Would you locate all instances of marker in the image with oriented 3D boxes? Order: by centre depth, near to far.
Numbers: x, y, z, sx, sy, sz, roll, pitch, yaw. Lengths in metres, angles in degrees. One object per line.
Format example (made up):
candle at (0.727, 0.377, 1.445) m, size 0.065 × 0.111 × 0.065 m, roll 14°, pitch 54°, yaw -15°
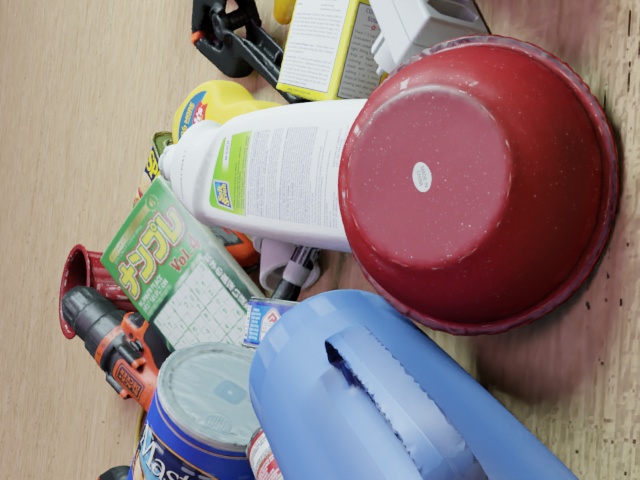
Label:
marker at (-0.005, 0.001, 0.743) m, size 0.020 × 0.020 × 0.121 m, roll 28°, pitch 92°, yaw 59°

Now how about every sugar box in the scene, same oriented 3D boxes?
sugar box at (0.024, -0.181, 0.744) m, size 0.093 × 0.048 × 0.176 m, roll 27°, pitch 103°, yaw 59°

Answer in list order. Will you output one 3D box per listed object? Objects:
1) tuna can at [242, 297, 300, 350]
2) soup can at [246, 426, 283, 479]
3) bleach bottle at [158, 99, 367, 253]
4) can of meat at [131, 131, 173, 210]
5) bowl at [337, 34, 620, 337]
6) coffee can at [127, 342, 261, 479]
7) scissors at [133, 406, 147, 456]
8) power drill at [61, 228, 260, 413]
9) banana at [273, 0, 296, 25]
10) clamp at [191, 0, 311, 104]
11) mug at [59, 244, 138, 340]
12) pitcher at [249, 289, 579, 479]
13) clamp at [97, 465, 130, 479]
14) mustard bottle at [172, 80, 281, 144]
tuna can at (-0.006, 0.059, 0.695) m, size 0.086 × 0.086 × 0.034 m, roll 0°, pitch 82°, yaw 61°
soup can at (0.000, 0.163, 0.675) m, size 0.069 × 0.068 × 0.102 m, roll -65°, pitch 34°, yaw 28°
bleach bottle at (-0.024, -0.050, 0.714) m, size 0.251 × 0.067 × 0.102 m, roll 10°, pitch 93°, yaw 46°
can of meat at (-0.130, -0.036, 0.971) m, size 0.084 × 0.057 × 0.102 m, roll -65°, pitch 33°, yaw 31°
bowl at (0.066, -0.030, 0.549) m, size 0.162 × 0.055 × 0.162 m, roll -1°, pitch 88°, yaw 33°
coffee can at (-0.084, 0.160, 0.778) m, size 0.103 × 0.102 × 0.140 m, roll 62°, pitch 140°, yaw 46°
scissors at (-0.136, 0.127, 0.980) m, size 0.096 × 0.016 × 0.202 m, roll 44°, pitch 121°, yaw 54°
power drill at (-0.139, 0.049, 0.908) m, size 0.185 × 0.057 × 0.188 m, roll 40°, pitch 122°, yaw 24°
banana at (0.004, -0.258, 0.812) m, size 0.069 × 0.037 × 0.198 m, roll -103°, pitch 30°, yaw -75°
clamp at (-0.064, -0.174, 0.879) m, size 0.164 × 0.036 × 0.210 m, roll 69°, pitch 161°, yaw -3°
mug at (-0.198, 0.053, 1.040) m, size 0.117 × 0.081 × 0.093 m, roll -11°, pitch 73°, yaw 60°
pitcher at (0.044, 0.115, 0.543) m, size 0.149 × 0.144 × 0.243 m, roll -68°, pitch 29°, yaw 16°
clamp at (-0.176, 0.254, 0.994) m, size 0.172 × 0.039 × 0.120 m, roll 45°, pitch 121°, yaw 55°
mustard bottle at (-0.079, -0.082, 0.887) m, size 0.192 × 0.058 × 0.096 m, roll 37°, pitch 122°, yaw 58°
